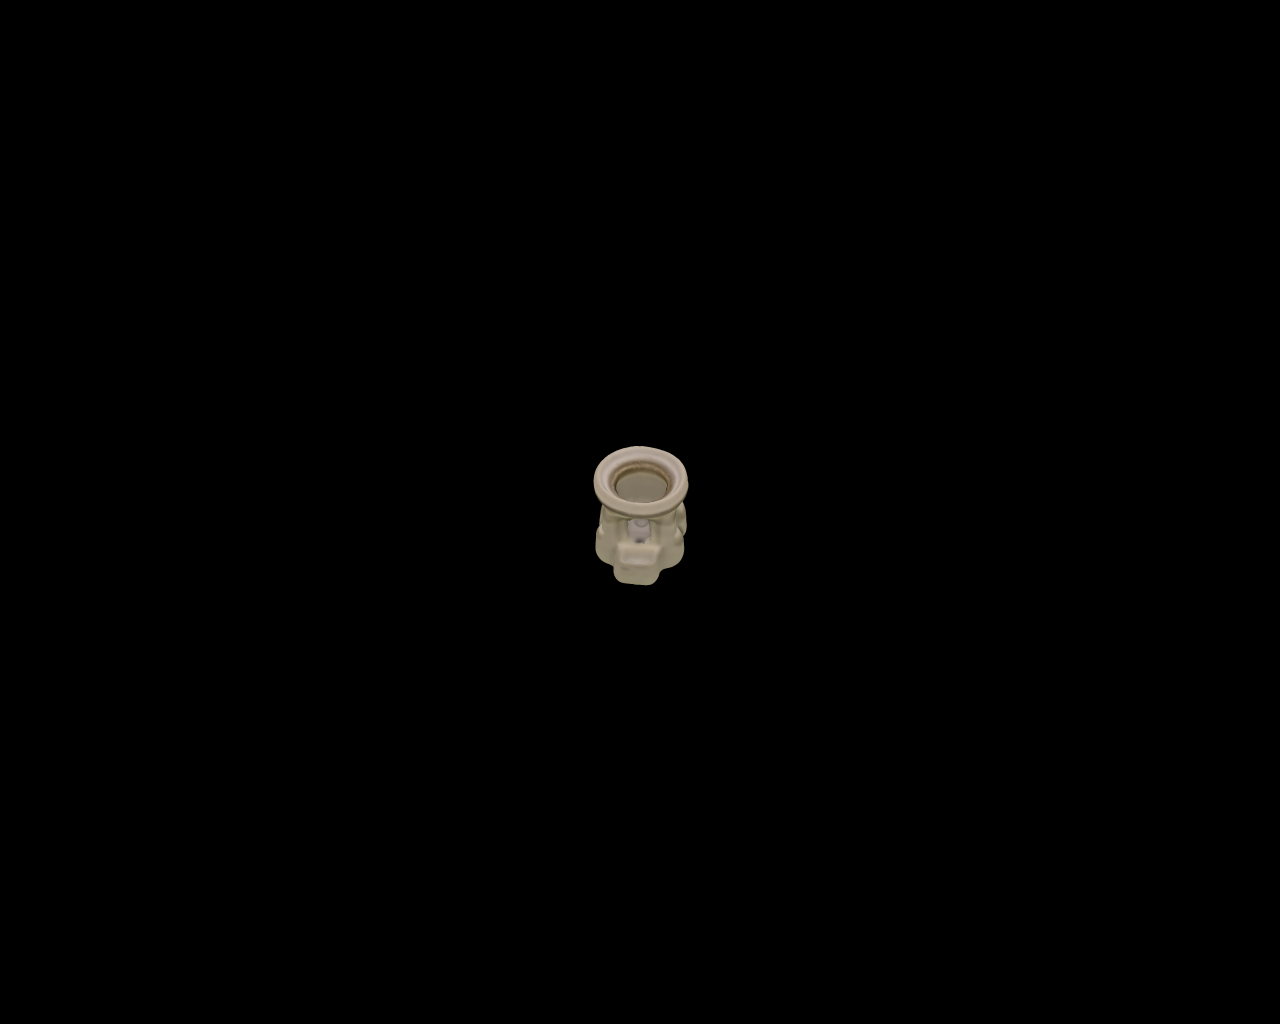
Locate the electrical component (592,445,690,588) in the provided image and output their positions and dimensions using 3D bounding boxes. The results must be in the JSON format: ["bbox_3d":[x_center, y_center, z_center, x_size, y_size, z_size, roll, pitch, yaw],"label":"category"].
[{"bbox_3d":[0.001,-0.003,0.650,0.058,0.056,0.078,4,44,4],"label":"electrical component"}]
